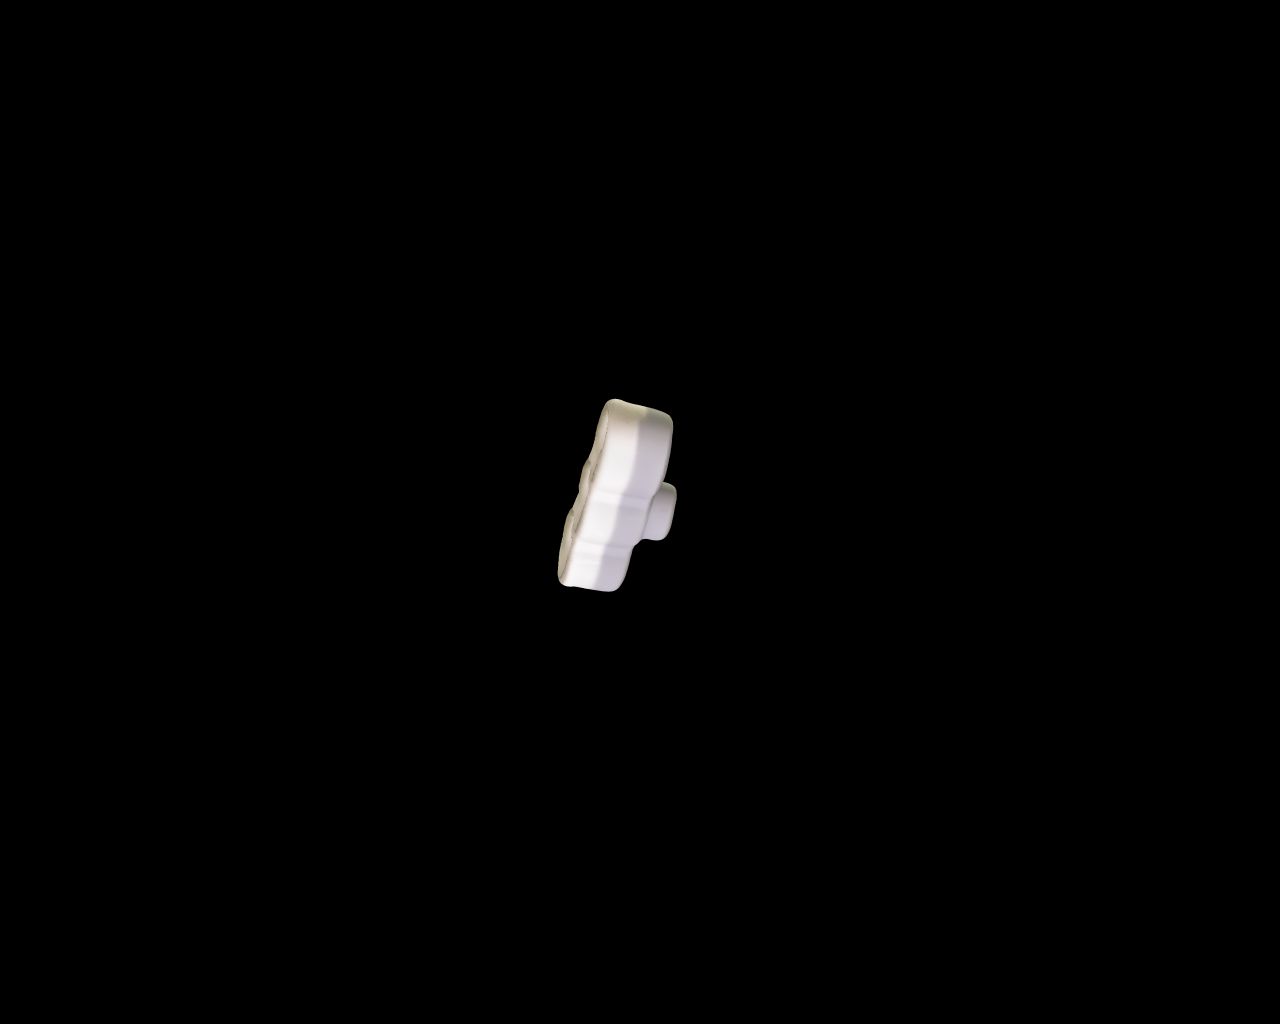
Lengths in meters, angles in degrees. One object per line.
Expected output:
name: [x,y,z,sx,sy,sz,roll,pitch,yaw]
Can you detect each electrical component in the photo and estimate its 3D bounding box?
electrical component: [0.001,-0.003,0.650,0.074,0.052,0.138,11,-47,-11]
